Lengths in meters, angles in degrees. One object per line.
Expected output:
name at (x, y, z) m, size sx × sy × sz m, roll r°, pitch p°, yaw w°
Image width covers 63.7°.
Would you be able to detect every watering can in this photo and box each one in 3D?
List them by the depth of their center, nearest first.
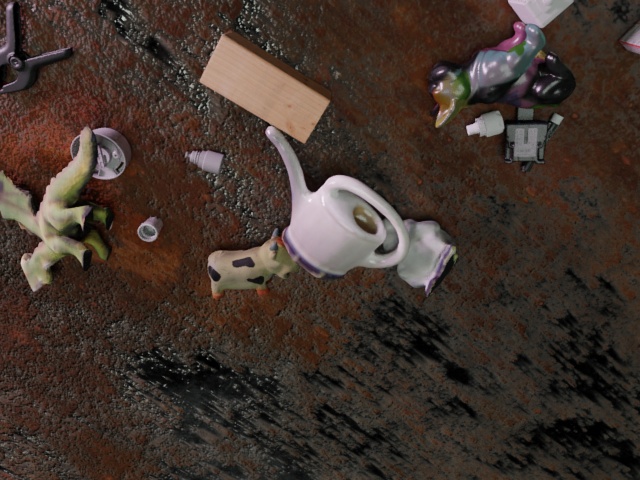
watering can at (0.003, -0.049, 0.972) m, size 0.346 × 0.106 × 0.220 m, roll 37°, pitch 129°, yaw -8°

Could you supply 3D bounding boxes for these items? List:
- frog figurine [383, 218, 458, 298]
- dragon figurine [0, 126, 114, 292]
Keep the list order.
frog figurine at (0.189, 0.018, 1.037) m, size 0.161 × 0.124 × 0.134 m, roll 35°, pitch 128°, yaw 25°
dragon figurine at (-0.534, -0.060, 1.002) m, size 0.243 × 0.125 × 0.402 m, roll 16°, pitch 120°, yaw 4°
